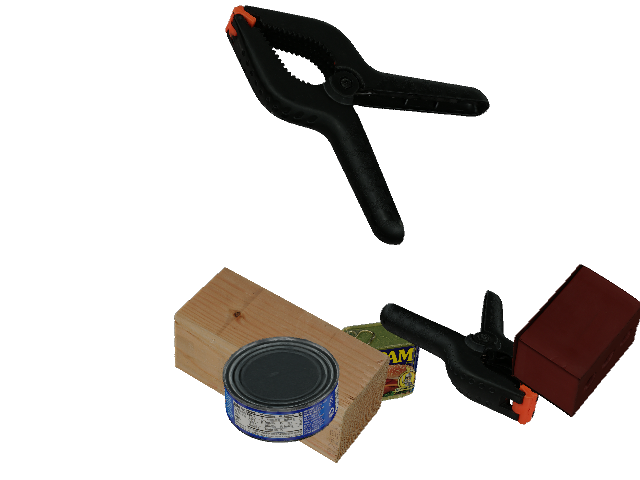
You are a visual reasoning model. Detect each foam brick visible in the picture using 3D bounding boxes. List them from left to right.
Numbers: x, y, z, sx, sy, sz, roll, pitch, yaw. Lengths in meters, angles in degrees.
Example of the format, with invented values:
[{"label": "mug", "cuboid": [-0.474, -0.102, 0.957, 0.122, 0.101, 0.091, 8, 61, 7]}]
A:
[{"label": "foam brick", "cuboid": [0.172, 0.067, 0.717, 0.051, 0.078, 0.053, 33, -27, 28]}]

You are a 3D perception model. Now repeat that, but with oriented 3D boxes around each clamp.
[{"label": "clamp", "cuboid": [0.014, -0.100, 0.804, 0.210, 0.164, 0.036, 30, -32, -4]}, {"label": "clamp", "cuboid": [0.143, 0.093, 0.923, 0.120, 0.039, 0.172, -17, 37, -26]}]

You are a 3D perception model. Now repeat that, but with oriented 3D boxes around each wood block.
[{"label": "wood block", "cuboid": [-0.042, 0.125, 1.103, 0.206, 0.090, 0.090, 28, 48, 21]}]

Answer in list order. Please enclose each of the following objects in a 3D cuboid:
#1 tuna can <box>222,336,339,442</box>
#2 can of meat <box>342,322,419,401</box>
[{"label": "tuna can", "cuboid": [-0.028, 0.109, 0.786, 0.086, 0.034, 0.086, -1, 31, 0]}, {"label": "can of meat", "cuboid": [0.074, 0.154, 1.344, 0.102, 0.084, 0.057, -6, 27, -22]}]
